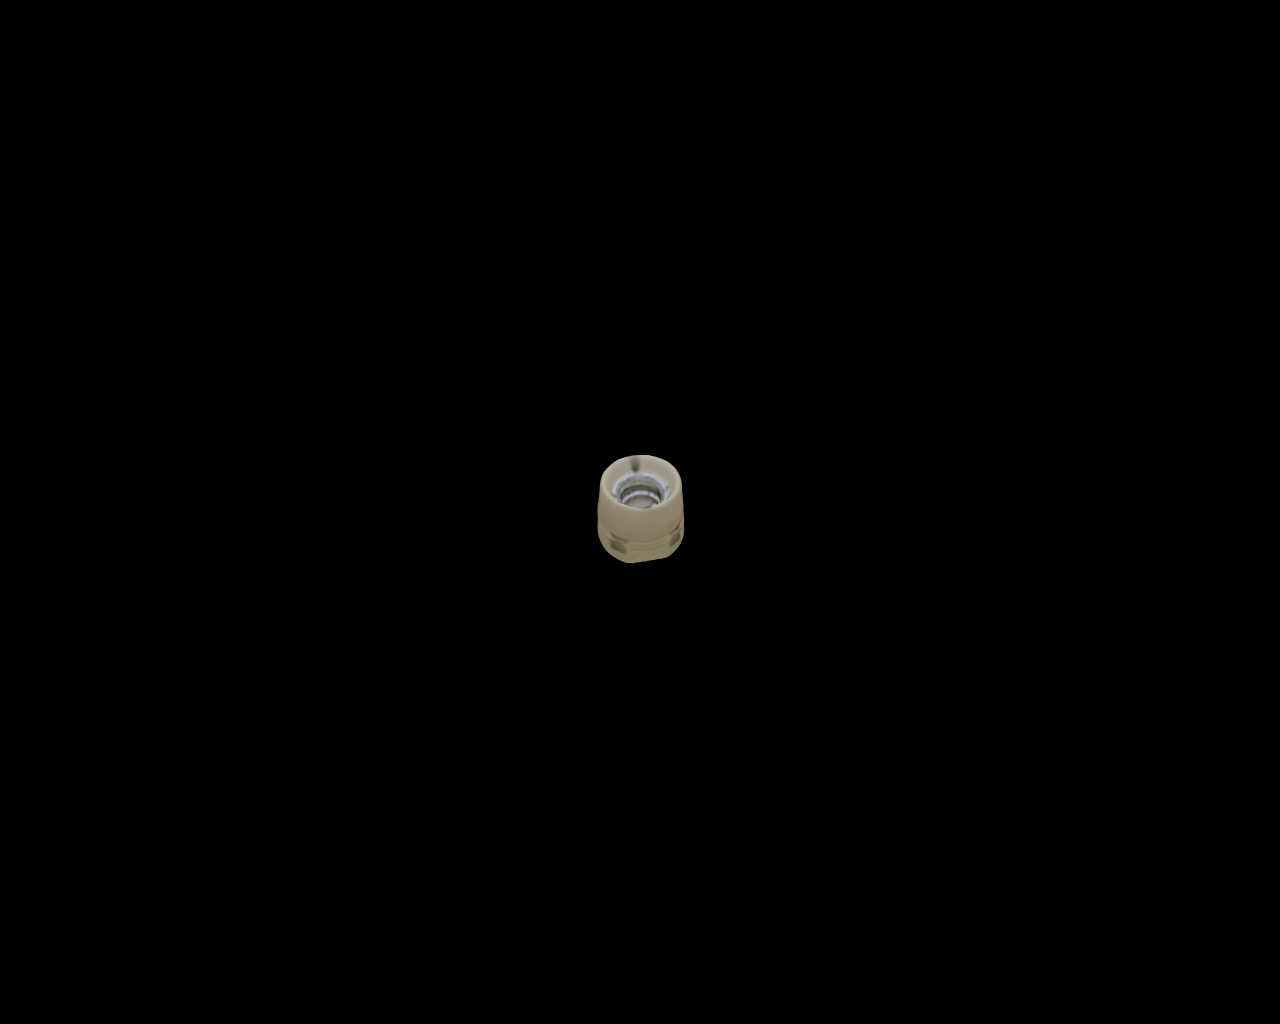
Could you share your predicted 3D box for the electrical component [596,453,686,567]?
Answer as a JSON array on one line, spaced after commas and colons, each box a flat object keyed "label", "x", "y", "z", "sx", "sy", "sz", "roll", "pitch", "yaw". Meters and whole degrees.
[{"label": "electrical component", "x": 0.001, "y": -0.003, "z": 0.650, "sx": 0.055, "sy": 0.055, "sz": 0.047, "roll": 0, "pitch": -43, "yaw": 0}]
